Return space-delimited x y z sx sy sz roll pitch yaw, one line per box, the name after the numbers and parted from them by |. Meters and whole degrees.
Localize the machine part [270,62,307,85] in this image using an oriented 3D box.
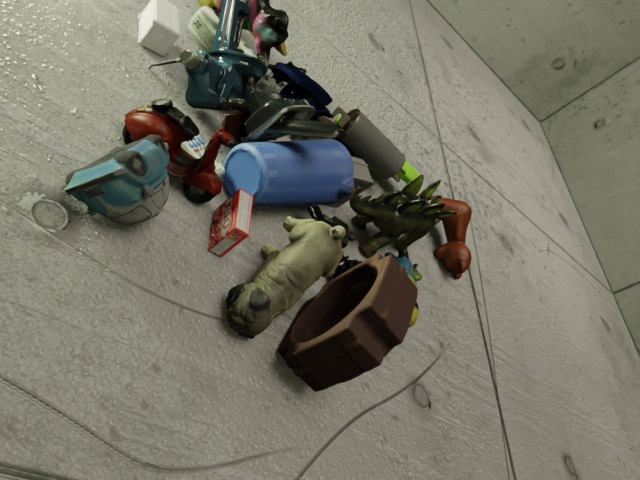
-0.105 -0.382 1.210 0.139 0.084 0.039 3 86 -39 | machine part

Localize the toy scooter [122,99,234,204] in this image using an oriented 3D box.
-0.206 -0.149 0.822 0.183 0.135 0.075 44 37 -14 | toy scooter

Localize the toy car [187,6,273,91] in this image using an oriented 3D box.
-0.183 -0.388 1.110 0.201 0.073 0.056 45 31 -14 | toy car

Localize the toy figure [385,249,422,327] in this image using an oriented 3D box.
0.168 0.101 1.116 0.089 0.082 0.180 38 35 -22 | toy figure

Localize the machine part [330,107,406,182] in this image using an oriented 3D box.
0.117 -0.220 1.240 0.243 0.079 0.079 39 37 -27 | machine part

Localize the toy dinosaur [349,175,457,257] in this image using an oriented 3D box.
0.166 -0.056 1.143 0.471 0.198 0.105 -3 61 -54 | toy dinosaur

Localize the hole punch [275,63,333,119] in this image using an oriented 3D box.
-0.040 -0.325 1.165 0.116 0.092 0.142 -12 40 -34 | hole punch

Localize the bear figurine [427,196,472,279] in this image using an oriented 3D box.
0.333 -0.004 1.404 0.120 0.132 0.195 56 44 -75 | bear figurine

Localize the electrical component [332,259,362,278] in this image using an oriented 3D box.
0.085 0.109 1.015 0.115 0.058 0.134 11 59 -49 | electrical component

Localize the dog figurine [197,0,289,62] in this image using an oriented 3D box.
-0.158 -0.480 1.157 0.108 0.192 0.219 -39 110 -42 | dog figurine

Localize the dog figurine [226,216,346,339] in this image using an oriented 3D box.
-0.046 0.056 0.818 0.121 0.172 0.190 39 28 -4 | dog figurine

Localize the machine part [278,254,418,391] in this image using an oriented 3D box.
0.046 0.126 0.835 0.087 0.201 0.201 51 34 -11 | machine part

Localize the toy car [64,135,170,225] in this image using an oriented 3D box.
-0.260 -0.074 0.737 0.162 0.109 0.102 -69 142 -64 | toy car

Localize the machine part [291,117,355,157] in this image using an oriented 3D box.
0.014 -0.204 1.210 0.179 0.056 0.179 33 38 -31 | machine part

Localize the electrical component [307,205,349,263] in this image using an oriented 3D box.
-0.002 -0.003 1.024 0.075 0.048 0.119 -14 72 -55 | electrical component

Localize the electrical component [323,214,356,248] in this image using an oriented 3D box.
0.038 -0.013 1.105 0.094 0.021 0.063 33 39 -31 | electrical component

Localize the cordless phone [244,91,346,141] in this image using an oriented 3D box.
-0.028 -0.210 0.966 0.146 0.184 0.088 -26 128 -63 | cordless phone

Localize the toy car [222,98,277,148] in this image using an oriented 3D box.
-0.131 -0.228 1.021 0.053 0.089 0.202 23 25 19 | toy car

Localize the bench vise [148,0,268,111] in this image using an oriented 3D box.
-0.177 -0.353 1.005 0.223 0.129 0.240 13 88 -54 | bench vise
